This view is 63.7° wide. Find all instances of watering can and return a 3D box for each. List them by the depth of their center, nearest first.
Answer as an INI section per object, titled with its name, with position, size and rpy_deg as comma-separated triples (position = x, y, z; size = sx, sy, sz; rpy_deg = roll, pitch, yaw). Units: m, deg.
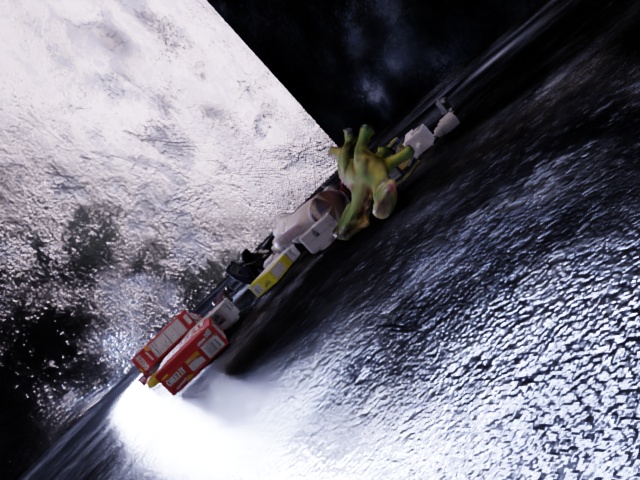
[watering can]
position = 0.005, -0.077, 1.528
size = 0.221, 0.104, 0.353
rpy_deg = -35, 1, 45

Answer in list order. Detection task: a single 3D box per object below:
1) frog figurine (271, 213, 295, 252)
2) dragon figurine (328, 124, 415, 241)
[frog figurine]
position = -0.122, -0.020, 1.809
size = 0.161, 0.121, 0.137
rpy_deg = -33, 19, -33
[dragon figurine]
position = 0.073, -0.119, 1.151
size = 0.244, 0.121, 0.410
rpy_deg = -67, 21, -7
